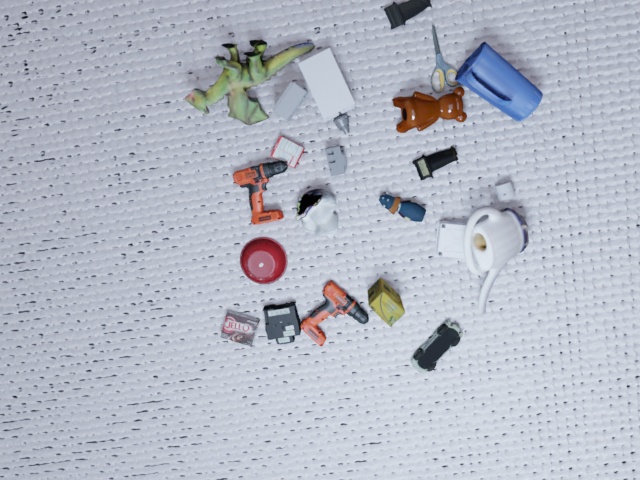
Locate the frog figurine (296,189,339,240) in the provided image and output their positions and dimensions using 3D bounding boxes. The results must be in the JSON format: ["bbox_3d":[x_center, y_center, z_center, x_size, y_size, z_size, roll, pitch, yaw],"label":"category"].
[{"bbox_3d":[0.005,-0.082,1.638,0.157,0.124,0.137,37,92,-39],"label":"frog figurine"}]

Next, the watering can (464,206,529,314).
[{"bbox_3d":[0.538,0.044,1.588,0.226,0.105,0.342,-24,115,-20],"label":"watering can"}]

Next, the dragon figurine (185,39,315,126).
[{"bbox_3d":[-0.206,-0.473,1.578,0.412,0.124,0.237,-11,127,-19],"label":"dragon figurine"}]
